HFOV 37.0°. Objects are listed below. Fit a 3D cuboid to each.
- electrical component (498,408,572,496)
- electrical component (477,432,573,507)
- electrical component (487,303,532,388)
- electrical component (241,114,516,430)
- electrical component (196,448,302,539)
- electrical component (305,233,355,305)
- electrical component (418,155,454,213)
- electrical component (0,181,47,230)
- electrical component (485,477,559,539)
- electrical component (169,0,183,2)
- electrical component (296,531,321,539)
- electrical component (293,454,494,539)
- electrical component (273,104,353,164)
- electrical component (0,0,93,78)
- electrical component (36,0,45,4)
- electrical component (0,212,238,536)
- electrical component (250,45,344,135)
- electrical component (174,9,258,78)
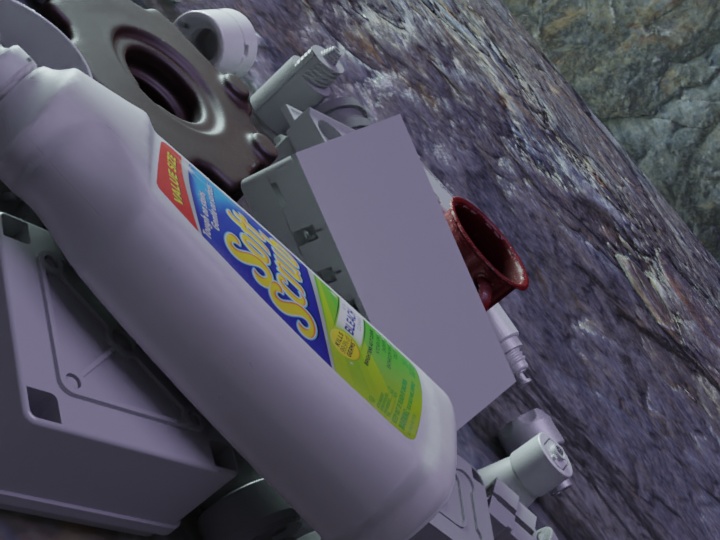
[{"bbox_3d":[0.135,0.138,0.806,0.043,0.043,0.062,7,48,-60],"label":"electrical component"},{"bbox_3d":[0.109,0.139,0.723,0.044,0.065,0.044,41,23,-22],"label":"electrical component"},{"bbox_3d":[0.116,0.063,0.898,0.078,0.040,0.040,57,22,17],"label":"electrical component"},{"bbox_3d":[0.011,0.011,0.662,0.105,0.060,0.186,-28,96,-49],"label":"electrical component"},{"bbox_3d":[-0.057,0.100,0.489,0.045,0.045,0.055,11,44,-58],"label":"electrical component"},{"bbox_3d":[0.000,0.000,0.762,0.100,0.048,0.099,35,27,-33],"label":"electrical component"},{"bbox_3d":[0.057,-0.040,0.935,0.096,0.061,0.061,41,21,-41],"label":"electrical component"},{"bbox_3d":[-0.145,-0.027,0.508,0.138,0.074,0.052,14,83,-37],"label":"electrical component"},{"bbox_3d":[0.091,0.168,0.669,0.055,0.048,0.066,42,22,-1],"label":"electrical component"},{"bbox_3d":[-0.147,-0.254,0.877,0.048,0.062,0.048,41,23,-22],"label":"electrical component"},{"bbox_3d":[-0.021,0.151,0.469,0.079,0.044,0.077,37,27,-37],"label":"electrical component"},{"bbox_3d":[0.013,0.122,0.573,0.113,0.057,0.078,40,23,-23],"label":"electrical component"},{"bbox_3d":[-0.016,-0.072,0.831,0.121,0.063,0.078,18,37,-54],"label":"electrical component"},{"bbox_3d":[-0.189,-0.093,0.523,0.099,0.064,0.099,41,22,-21],"label":"electrical component"},{"bbox_3d":[-0.185,-0.185,0.714,0.062,0.043,0.043,31,28,-45],"label":"electrical component"},{"bbox_3d":[-0.116,0.045,0.447,0.109,0.056,0.108,27,31,-45],"label":"electrical component"},{"bbox_3d":[-0.047,-0.152,0.880,0.043,0.081,0.043,41,23,-22],"label":"electrical component"},{"bbox_3d":[-0.113,-0.171,0.819,0.055,0.055,0.047,52,25,5],"label":"electrical component"}]
